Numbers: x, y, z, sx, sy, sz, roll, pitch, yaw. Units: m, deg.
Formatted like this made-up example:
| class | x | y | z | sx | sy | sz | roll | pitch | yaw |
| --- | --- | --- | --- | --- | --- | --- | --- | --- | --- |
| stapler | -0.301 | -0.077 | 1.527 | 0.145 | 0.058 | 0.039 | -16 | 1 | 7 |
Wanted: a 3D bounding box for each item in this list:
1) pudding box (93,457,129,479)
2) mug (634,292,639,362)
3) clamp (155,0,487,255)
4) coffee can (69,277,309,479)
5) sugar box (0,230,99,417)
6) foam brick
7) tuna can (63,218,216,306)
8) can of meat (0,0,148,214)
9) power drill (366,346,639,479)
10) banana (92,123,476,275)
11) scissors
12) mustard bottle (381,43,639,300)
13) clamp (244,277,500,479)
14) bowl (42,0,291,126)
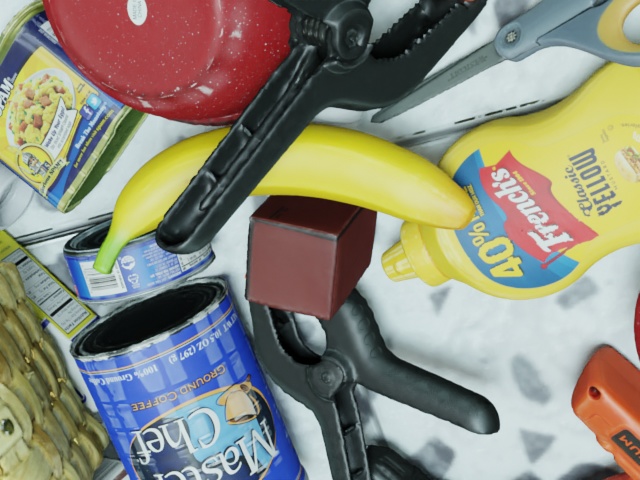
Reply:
| class | x | y | z | sx | sy | sz | roll | pitch | yaw |
| --- | --- | --- | --- | --- | --- | --- | --- | --- | --- |
| pudding box | -0.148 | 0.191 | 0.726 | 0.114 | 0.039 | 0.090 | -3 | 119 | 53 |
| mug | 0.203 | 0.041 | 0.523 | 0.081 | 0.117 | 0.093 | 8 | 93 | -21 |
| clamp | -0.001 | -0.103 | 0.485 | 0.036 | 0.209 | 0.164 | 32 | 141 | 41 |
| coffee can | -0.078 | 0.108 | 0.655 | 0.103 | 0.102 | 0.140 | -15 | 106 | 25 |
| sugar box | -0.213 | 0.055 | 0.717 | 0.176 | 0.048 | 0.093 | 43 | 119 | -5 |
| foam brick | -0.004 | 0.001 | 0.598 | 0.053 | 0.078 | 0.051 | 12 | 117 | 16 |
| tuna can | -0.108 | 0.007 | 0.634 | 0.086 | 0.086 | 0.034 | -9 | 107 | 23 |
| can of meat | -0.155 | -0.078 | 0.633 | 0.084 | 0.057 | 0.102 | 39 | 120 | -1 |
| power drill | 0.127 | 0.149 | 0.625 | 0.184 | 0.057 | 0.188 | 40 | 121 | 1 |
| banana | -0.022 | -0.027 | 0.548 | 0.198 | 0.037 | 0.069 | -8 | 88 | 9 |
| scissors | 0.110 | -0.090 | 0.526 | 0.202 | 0.016 | 0.096 | -41 | 51 | 27 |
| mustard bottle | 0.115 | -0.022 | 0.555 | 0.192 | 0.058 | 0.096 | -26 | 97 | 28 |
| clamp | 0.011 | 0.088 | 0.626 | 0.172 | 0.039 | 0.120 | 44 | 109 | 21 |
| bowl | -0.078 | -0.121 | 0.517 | 0.162 | 0.055 | 0.162 | 10 | 121 | 17 |
